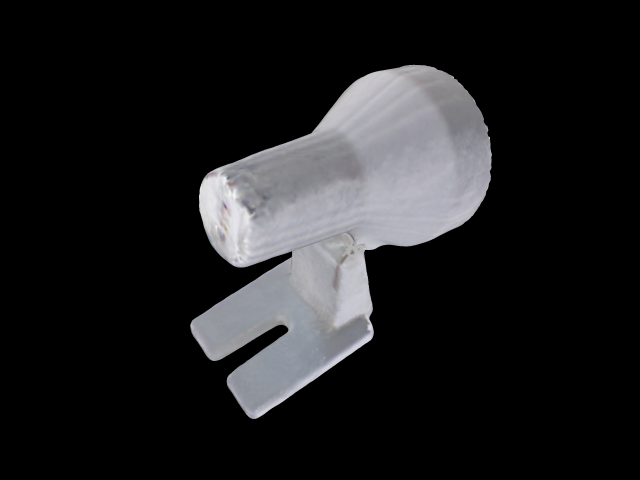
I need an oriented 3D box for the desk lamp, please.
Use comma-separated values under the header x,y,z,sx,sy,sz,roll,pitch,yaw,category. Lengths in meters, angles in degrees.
x,y,z,sx,sy,sz,roll,pitch,yaw,category
0.004,0.001,0.400,0.203,0.214,0.117,-33,61,-20,desk lamp
